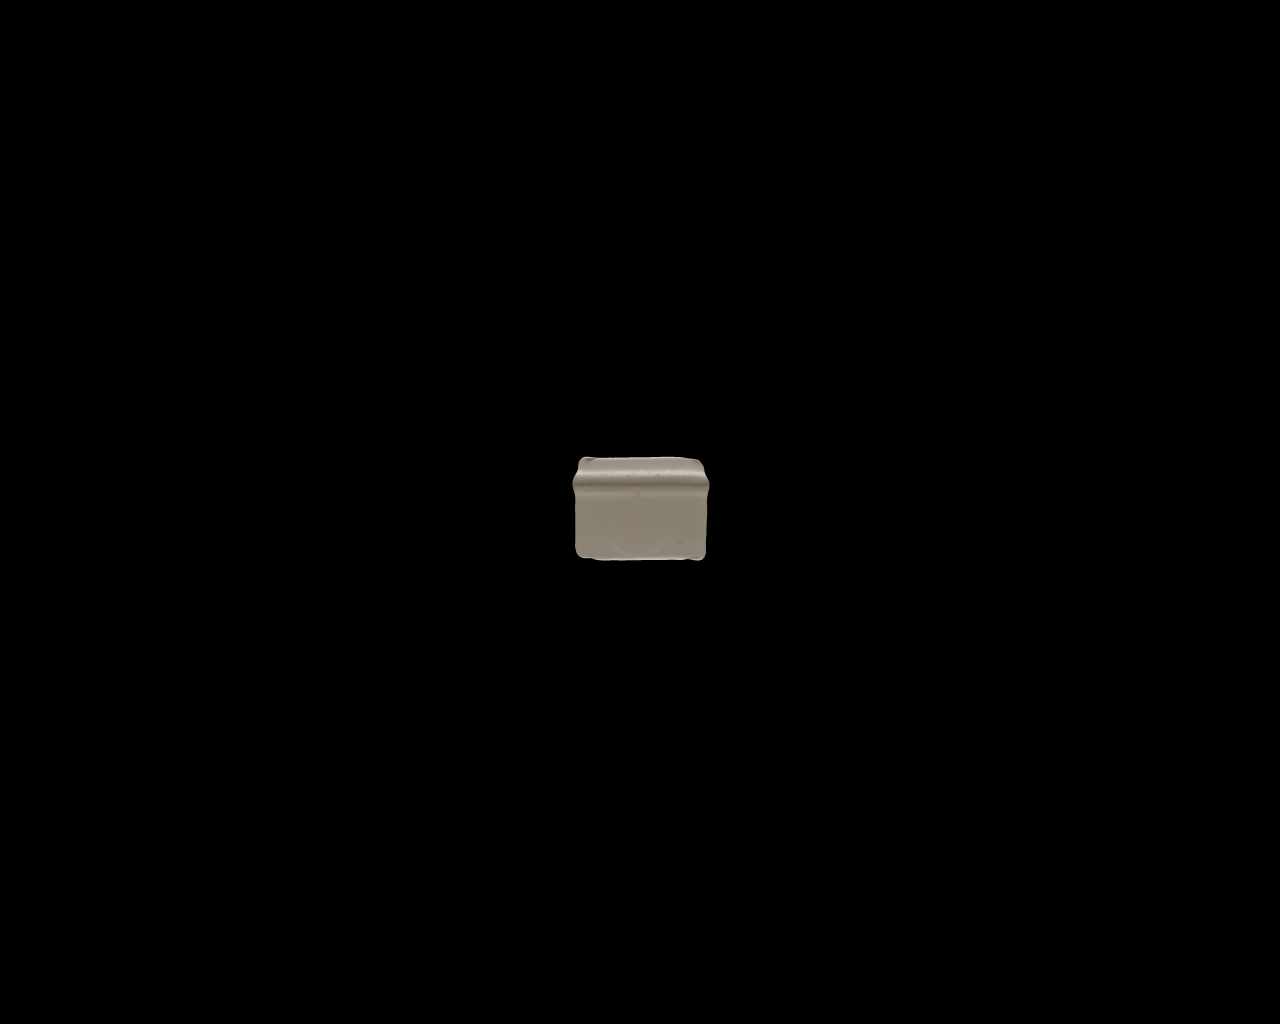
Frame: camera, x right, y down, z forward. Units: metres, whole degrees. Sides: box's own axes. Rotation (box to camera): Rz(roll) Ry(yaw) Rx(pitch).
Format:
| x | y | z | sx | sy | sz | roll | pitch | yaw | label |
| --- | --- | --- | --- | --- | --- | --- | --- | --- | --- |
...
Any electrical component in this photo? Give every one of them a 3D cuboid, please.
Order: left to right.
| x | y | z | sx | sy | sz | roll | pitch | yaw | label |
| --- | --- | --- | --- | --- | --- | --- | --- | --- | --- |
| 0.001 | -0.003 | 0.650 | 0.078 | 0.057 | 0.113 | 0 | 0 | 0 | electrical component |
